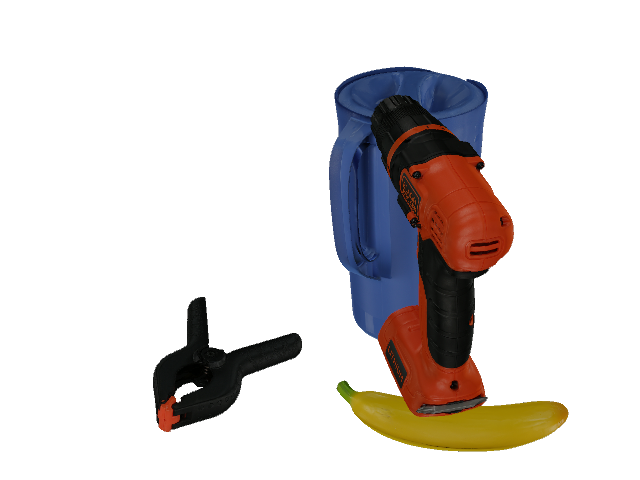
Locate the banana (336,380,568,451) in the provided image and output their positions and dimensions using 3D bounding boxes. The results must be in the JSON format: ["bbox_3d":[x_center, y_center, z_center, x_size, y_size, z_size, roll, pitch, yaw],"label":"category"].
[{"bbox_3d":[0.112,0.145,0.882,0.198,0.037,0.069,8,35,-1],"label":"banana"}]

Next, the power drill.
[{"bbox_3d":[0.073,0.011,0.732,0.057,0.188,0.184,-9,34,-9],"label":"power drill"}]

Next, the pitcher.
[{"bbox_3d":[0.075,-0.025,0.974,0.149,0.243,0.145,-5,28,-6],"label":"pitcher"}]

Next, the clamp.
[{"bbox_3d":[-0.108,0.111,0.990,0.120,0.039,0.171,20,32,26],"label":"clamp"}]
